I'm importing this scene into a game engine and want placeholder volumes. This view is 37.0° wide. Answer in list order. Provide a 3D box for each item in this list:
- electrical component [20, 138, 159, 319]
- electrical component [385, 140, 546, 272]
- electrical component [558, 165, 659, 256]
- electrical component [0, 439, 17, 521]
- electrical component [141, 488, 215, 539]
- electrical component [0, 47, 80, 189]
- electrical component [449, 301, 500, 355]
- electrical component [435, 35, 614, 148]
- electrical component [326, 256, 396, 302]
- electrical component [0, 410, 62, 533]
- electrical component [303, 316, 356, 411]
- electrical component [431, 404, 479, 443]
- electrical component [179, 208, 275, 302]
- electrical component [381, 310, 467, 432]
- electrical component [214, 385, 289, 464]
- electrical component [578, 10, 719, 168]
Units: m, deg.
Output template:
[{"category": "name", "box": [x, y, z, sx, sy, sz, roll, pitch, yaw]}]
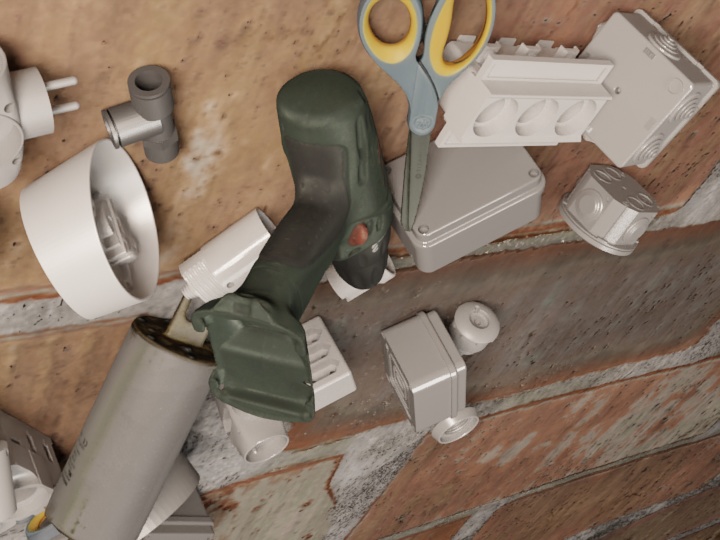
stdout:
[{"category": "electrical component", "box": [-0.159, -0.022, 0.653, 0.064, 0.099, 0.099, -25, 151, 3]}, {"category": "electrical component", "box": [0.077, -0.061, 0.828, 0.113, 0.078, 0.057, -27, 153, -7]}, {"category": "electrical component", "box": [0.225, -0.055, 0.974, 0.080, 0.080, 0.051, -1, 133, -42]}, {"category": "electrical component", "box": [-0.276, 0.139, 0.776, 0.043, 0.043, 0.081, -12, 104, -31]}, {"category": "electrical component", "box": [-0.210, 0.259, 1.075, 0.078, 0.057, 0.113, -42, 149, 18]}, {"category": "electrical component", "box": [-0.189, -0.086, 0.576, 0.079, 0.044, 0.077, -18, 148, -22]}, {"category": "electrical component", "box": [0.110, 0.065, 1.088, 0.048, 0.048, 0.062, -15, 154, -27]}, {"category": "electrical component", "box": [0.112, -0.128, 0.771, 0.121, 0.063, 0.078, -6, 142, -37]}, {"category": "electrical component", "box": [0.000, 0.000, 0.890, 0.046, 0.040, 0.040, -33, 151, 16]}, {"category": "electrical component", "box": [-0.322, 0.185, 0.853, 0.150, 0.061, 0.089, -31, 151, 0]}, {"category": "electrical component", "box": [-0.037, 0.093, 0.970, 0.047, 0.065, 0.076, -27, 150, -7]}, {"category": "electrical component", "box": [0.097, 0.156, 1.200, 0.058, 0.057, 0.078, -30, 151, -1]}, {"category": "electrical component", "box": [-0.096, -0.005, 0.788, 0.081, 0.043, 0.043, -35, 151, 6]}, {"category": "electrical component", "box": [0.064, 0.100, 1.064, 0.057, 0.078, 0.113, -23, 150, -9]}, {"category": "electrical component", "box": [-0.095, 0.117, 0.942, 0.043, 0.077, 0.079, -17, 148, -23]}, {"category": "electrical component", "box": [0.204, -0.136, 0.811, 0.048, 0.099, 0.099, -14, 148, -51]}]
